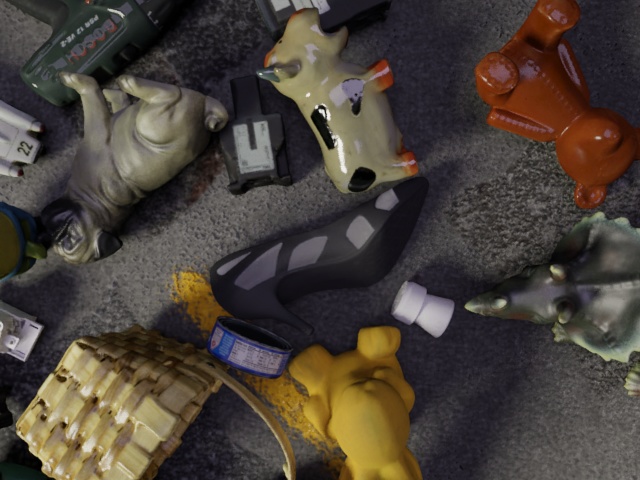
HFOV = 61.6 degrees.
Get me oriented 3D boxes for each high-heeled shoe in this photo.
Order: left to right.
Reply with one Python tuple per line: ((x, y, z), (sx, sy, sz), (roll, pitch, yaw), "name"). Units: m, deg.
((-0.001, -0.002, 0.588), (0.145, 0.086, 0.249), (31, 67, 31), "high-heeled shoe")

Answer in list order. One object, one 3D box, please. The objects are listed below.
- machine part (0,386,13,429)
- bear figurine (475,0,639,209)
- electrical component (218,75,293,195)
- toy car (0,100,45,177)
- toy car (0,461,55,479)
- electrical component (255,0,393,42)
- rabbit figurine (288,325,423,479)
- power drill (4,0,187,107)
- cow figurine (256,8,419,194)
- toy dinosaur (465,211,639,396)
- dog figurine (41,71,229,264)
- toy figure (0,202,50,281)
((-0.384, 0.147, 0.563), (0.039, 0.084, 0.139), (-41, 78, 30), "machine part")
((0.257, -0.132, 0.556), (0.120, 0.132, 0.196), (-43, 83, 5), "bear figurine")
((-0.074, -0.113, 0.587), (0.075, 0.048, 0.119), (-13, 87, -2), "electrical component")
((-0.397, -0.133, 0.579), (0.202, 0.056, 0.073), (24, 87, 1), "toy car")
((-0.338, 0.262, 0.533), (0.103, 0.161, 0.109), (20, 80, 35), "toy car")
((-0.004, -0.276, 0.592), (0.134, 0.058, 0.115), (-22, 86, -2), "electrical component")
((0.038, 0.169, 0.514), (0.122, 0.173, 0.162), (-7, 83, -5), "rabbit figurine")
((-0.267, -0.277, 0.584), (0.207, 0.086, 0.232), (40, 90, -6), "power drill")
((0.015, -0.140, 0.557), (0.127, 0.085, 0.194), (-21, 108, 1), "cow figurine")
((0.348, 0.099, 0.512), (0.405, 0.192, 0.131), (27, 89, 2), "toy dinosaur")
((-0.189, -0.063, 0.557), (0.173, 0.121, 0.190), (8, 94, 21), "dog figurine")
((-0.323, 0.008, 0.513), (0.082, 0.180, 0.089), (-30, 91, 0), "toy figure")
